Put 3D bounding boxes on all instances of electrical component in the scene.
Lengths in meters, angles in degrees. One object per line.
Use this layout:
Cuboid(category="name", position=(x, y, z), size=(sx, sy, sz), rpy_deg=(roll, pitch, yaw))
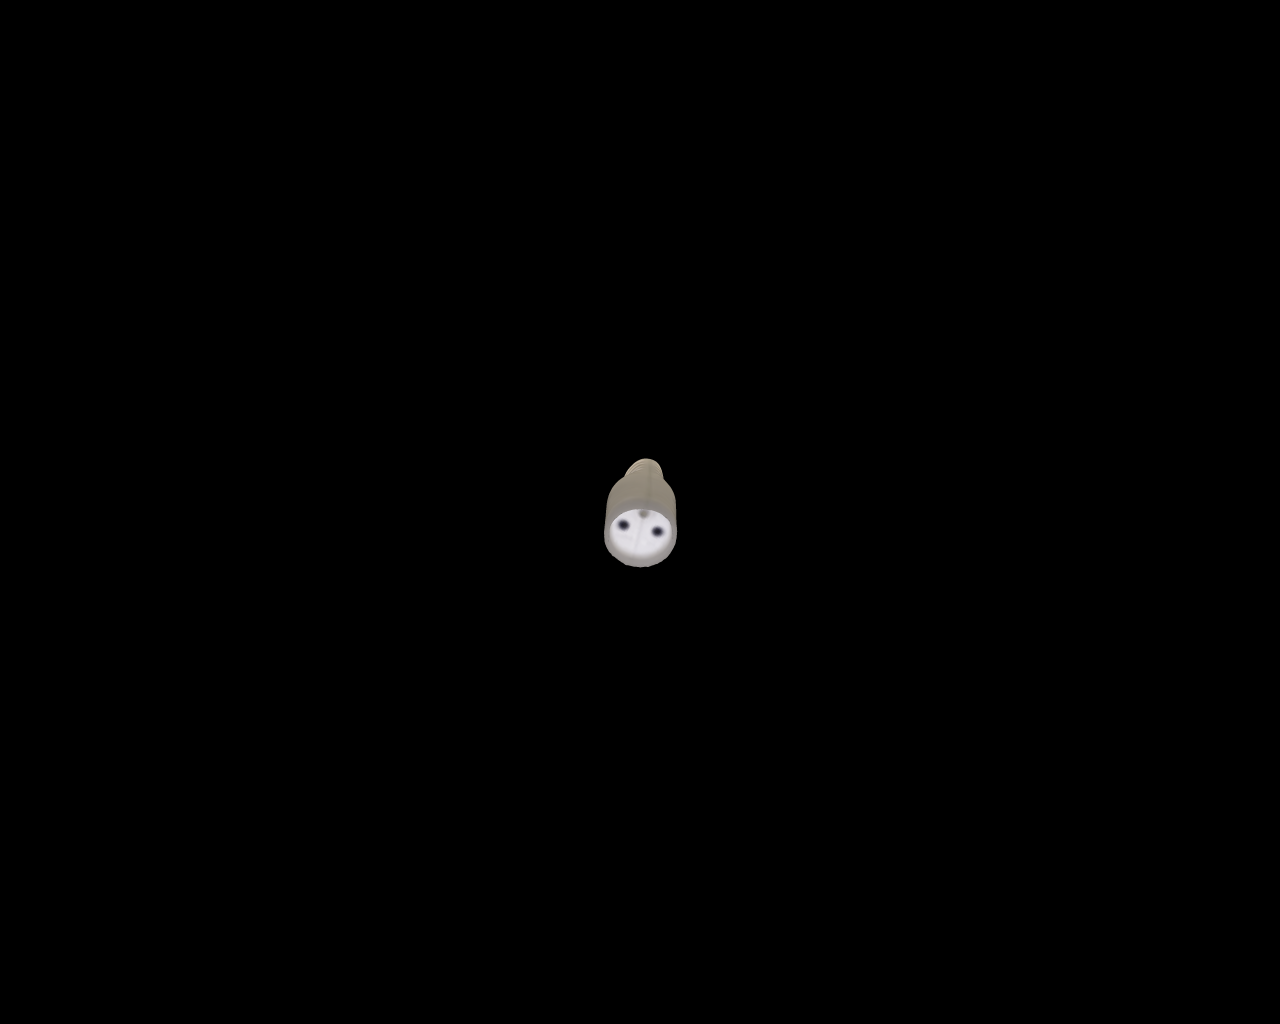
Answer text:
Cuboid(category="electrical component", position=(0.001, -0.003, 0.650), size=(0.043, 0.043, 0.081), rpy_deg=(0, 27, 0))
